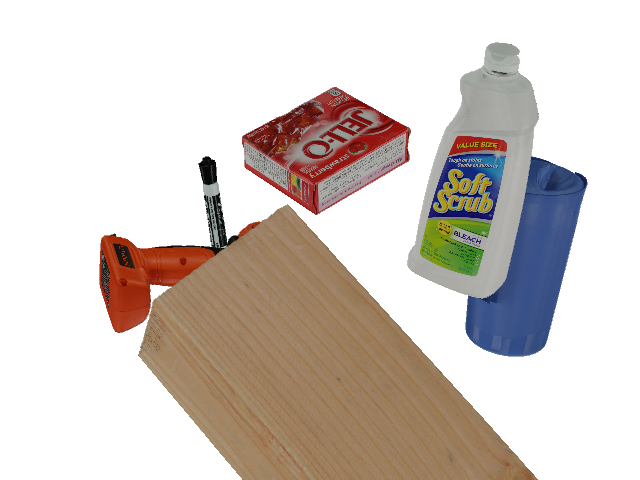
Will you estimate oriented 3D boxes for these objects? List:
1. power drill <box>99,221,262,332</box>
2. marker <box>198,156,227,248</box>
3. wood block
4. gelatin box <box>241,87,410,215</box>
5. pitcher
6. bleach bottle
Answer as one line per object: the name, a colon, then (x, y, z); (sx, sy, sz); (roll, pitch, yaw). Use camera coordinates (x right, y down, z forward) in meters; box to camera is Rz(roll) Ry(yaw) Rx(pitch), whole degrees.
power drill: (-0.096, 0.041, 0.954); (0.187, 0.057, 0.185); (-1, 24, -21)
marker: (-0.118, -0.036, 1.177); (0.020, 0.121, 0.020); (-5, 28, 2)
wood block: (0.010, 0.097, 0.542); (0.090, 0.206, 0.090); (-37, -11, -27)
gelatin box: (0.004, -0.062, 0.711); (0.089, 0.030, 0.073); (-32, 49, -29)
pitcher: (0.245, 0.024, 1.355); (0.149, 0.243, 0.145); (5, 24, 1)
bleach bottle: (0.147, -0.069, 1.013); (0.103, 0.251, 0.068); (23, 40, 25)
